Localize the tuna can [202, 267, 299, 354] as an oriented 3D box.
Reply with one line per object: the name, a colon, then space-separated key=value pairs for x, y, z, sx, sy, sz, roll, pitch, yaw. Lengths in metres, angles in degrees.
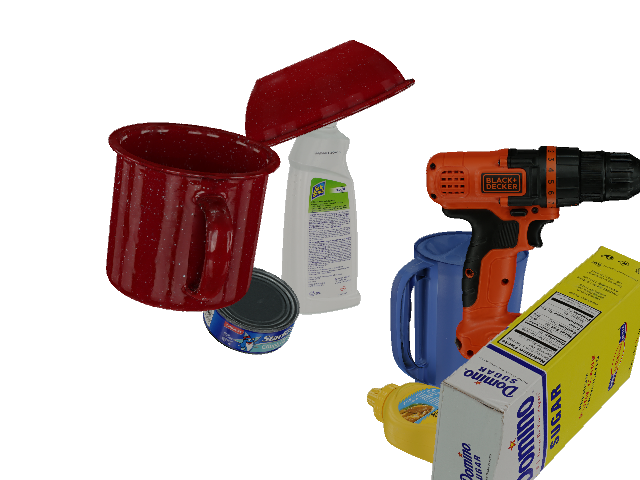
tuna can: x=-0.065 y=0.064 z=0.983 sx=0.086 sy=0.034 sz=0.086 roll=14 pitch=36 yaw=-10

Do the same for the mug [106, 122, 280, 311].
mug: x=-0.069 y=-0.008 z=0.577 sx=0.093 sy=0.081 sz=0.117 roll=1 pitch=22 yaw=-24

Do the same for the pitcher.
pitcher: x=0.163 y=0.119 z=1.274 sx=0.149 sy=0.243 sz=0.145 roll=5 pitch=18 yaw=11

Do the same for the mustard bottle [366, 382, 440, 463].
mustard bottle: x=0.119 y=0.181 z=1.034 sx=0.096 sy=0.058 sz=0.192 roll=-17 pitch=25 yaw=-40

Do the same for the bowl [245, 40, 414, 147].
bowl: x=-0.003 y=-0.130 z=0.919 sx=0.162 sy=0.055 sz=0.162 roll=-22 pitch=9 yaw=4

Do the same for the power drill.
power drill: x=0.185 y=0.011 z=0.924 sx=0.184 sy=0.188 sz=0.057 roll=1 pitch=13 yaw=15

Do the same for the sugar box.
sugar box: x=0.134 y=0.083 z=0.633 sx=0.048 sy=0.093 sz=0.175 roll=24 pitch=41 yaw=31

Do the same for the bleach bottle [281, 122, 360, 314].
bleach bottle: x=0.005 y=-0.038 z=1.313 sx=0.102 sy=0.251 sz=0.068 roll=-8 pitch=22 yaw=-31
